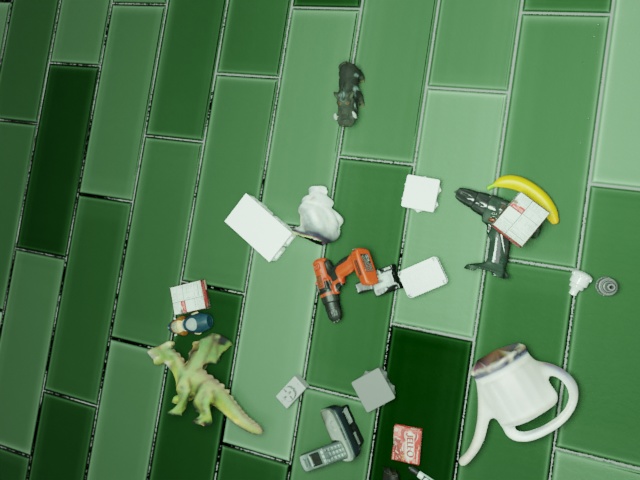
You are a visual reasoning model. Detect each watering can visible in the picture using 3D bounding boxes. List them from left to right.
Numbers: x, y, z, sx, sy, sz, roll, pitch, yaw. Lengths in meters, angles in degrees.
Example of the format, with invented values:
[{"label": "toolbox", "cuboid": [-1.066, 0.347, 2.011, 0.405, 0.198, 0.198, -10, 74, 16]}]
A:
[{"label": "watering can", "cuboid": [0.451, 0.398, 1.275, 0.346, 0.103, 0.226, -32, 77, 10]}]

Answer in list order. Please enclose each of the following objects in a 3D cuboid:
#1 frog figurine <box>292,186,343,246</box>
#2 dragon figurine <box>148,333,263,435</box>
[{"label": "frog figurine", "cuboid": [0.004, -0.073, 1.446, 0.137, 0.122, 0.160, 21, 82, -16]}, {"label": "dragon figurine", "cuboid": [-0.328, 0.398, 1.509, 0.411, 0.121, 0.245, 10, 80, 16]}]
